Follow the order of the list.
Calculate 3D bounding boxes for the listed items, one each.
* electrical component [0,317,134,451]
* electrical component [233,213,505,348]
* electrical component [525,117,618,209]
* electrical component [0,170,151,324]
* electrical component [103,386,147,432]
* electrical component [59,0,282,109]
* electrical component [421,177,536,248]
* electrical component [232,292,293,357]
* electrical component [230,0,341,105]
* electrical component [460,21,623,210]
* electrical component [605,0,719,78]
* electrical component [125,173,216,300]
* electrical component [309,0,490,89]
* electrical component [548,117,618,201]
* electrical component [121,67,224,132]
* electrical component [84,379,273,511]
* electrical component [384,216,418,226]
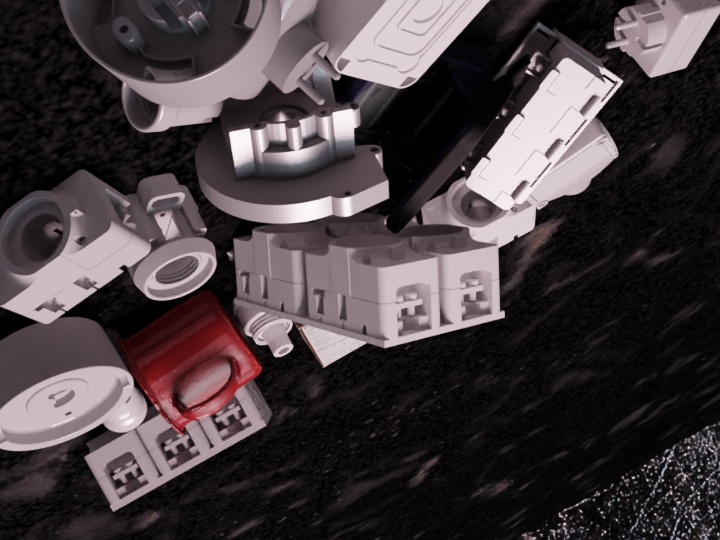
[{"bbox_3d":[-0.228,0.078,0.789,0.108,0.060,0.108,-25,155,-13],"label":"electrical component"},{"bbox_3d":[0.000,0.000,0.776,0.105,0.060,0.186,-11,-166,-36],"label":"electrical component"},{"bbox_3d":[0.150,-0.098,0.877,0.096,0.061,0.062,-35,160,14],"label":"electrical component"},{"bbox_3d":[-0.188,-0.015,0.673,0.089,0.050,0.056,-34,155,8],"label":"electrical component"},{"bbox_3d":[-0.203,0.109,0.901,0.040,0.040,0.046,-25,148,-11],"label":"electrical component"},{"bbox_3d":[-0.088,-0.130,0.519,0.099,0.099,0.064,-31,161,1],"label":"electrical component"},{"bbox_3d":[0.103,-0.048,0.932,0.089,0.050,0.055,-28,155,-6],"label":"electrical component"},{"bbox_3d":[-0.076,0.042,0.888,0.043,0.062,0.043,-25,155,-13],"label":"electrical component"},{"bbox_3d":[-0.045,-0.125,0.596,0.077,0.079,0.043,-52,173,38],"label":"electrical component"},{"bbox_3d":[0.127,-0.109,0.797,0.079,0.063,0.121,31,116,-15],"label":"electrical component"},{"bbox_3d":[0.219,-0.183,0.812,0.077,0.047,0.065,-18,152,-24],"label":"electrical component"},{"bbox_3d":[-0.132,-0.017,0.724,0.058,0.057,0.078,-14,151,-31],"label":"electrical component"},{"bbox_3d":[0.026,-0.167,0.618,0.078,0.057,0.113,2,140,-50],"label":"electrical component"},{"bbox_3d":[0.184,-0.091,0.948,0.077,0.044,0.079,-32,155,4],"label":"electrical component"},{"bbox_3d":[-0.107,-0.100,0.618,0.046,0.040,0.040,-12,150,-45],"label":"electrical component"},{"bbox_3d":[-0.160,0.143,0.958,0.150,0.061,0.089,-29,180,-1],"label":"electrical component"},{"bbox_3d":[0.038,-0.015,0.907,0.048,0.062,0.048,-25,154,-13],"label":"electrical component"}]
